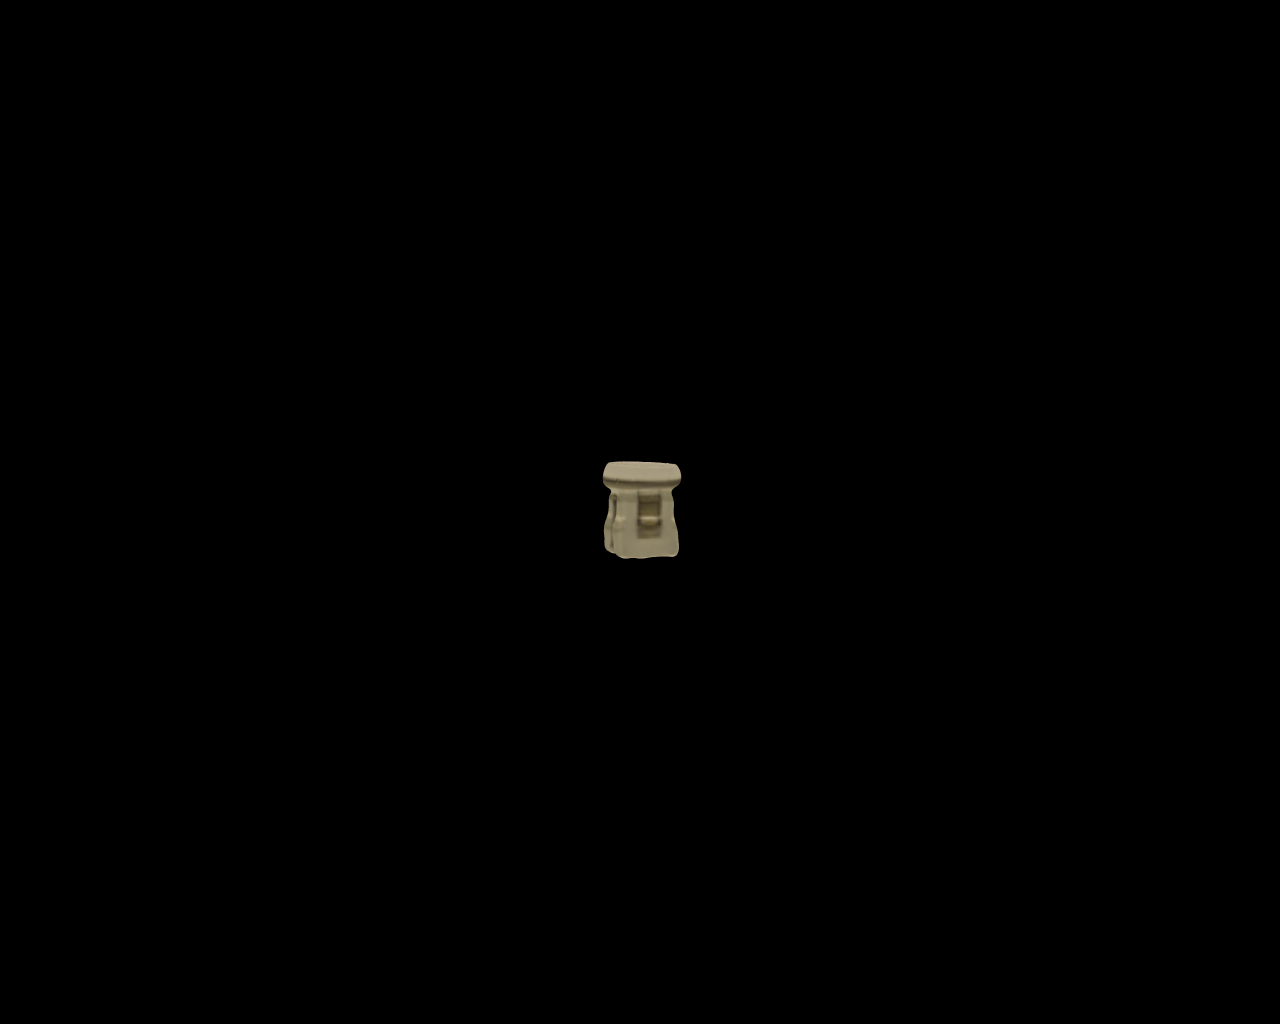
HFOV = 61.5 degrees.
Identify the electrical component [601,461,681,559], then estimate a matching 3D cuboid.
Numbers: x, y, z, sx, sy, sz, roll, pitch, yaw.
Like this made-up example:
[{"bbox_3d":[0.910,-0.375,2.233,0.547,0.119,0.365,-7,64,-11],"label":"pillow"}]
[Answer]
[{"bbox_3d":[0.001,-0.003,0.650,0.048,0.055,0.066,-1,5,-15],"label":"electrical component"}]
